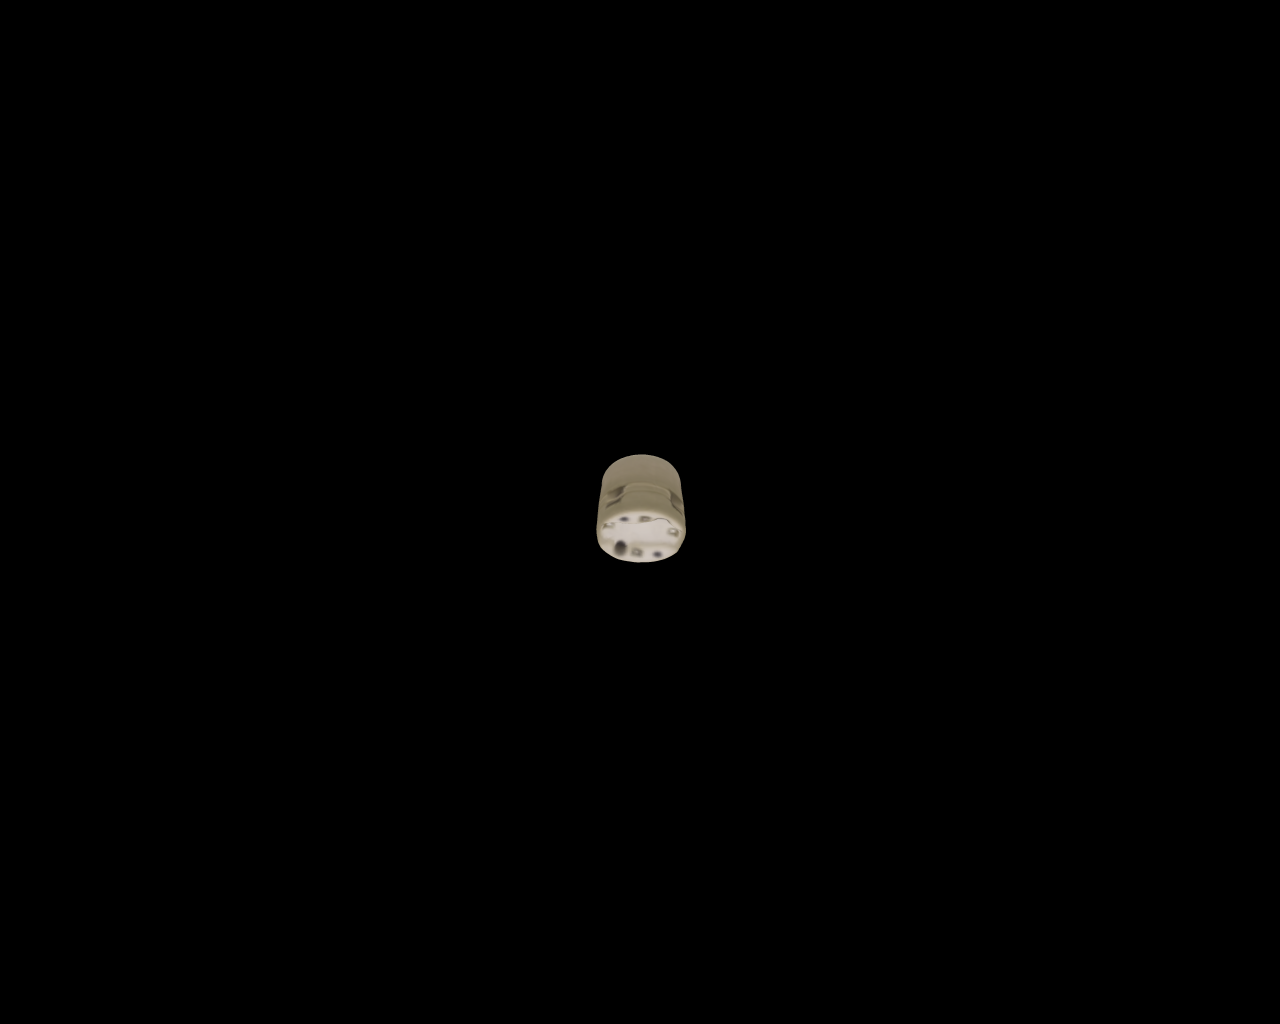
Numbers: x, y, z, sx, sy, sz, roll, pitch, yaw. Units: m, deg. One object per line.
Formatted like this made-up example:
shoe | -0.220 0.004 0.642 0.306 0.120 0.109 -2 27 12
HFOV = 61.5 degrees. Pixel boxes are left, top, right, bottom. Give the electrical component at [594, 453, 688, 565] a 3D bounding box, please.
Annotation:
electrical component | 0.001 -0.003 0.650 0.055 0.047 0.055 0 -39 0
